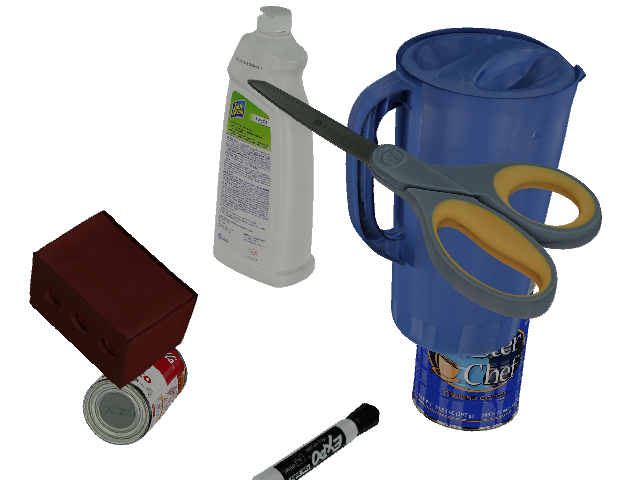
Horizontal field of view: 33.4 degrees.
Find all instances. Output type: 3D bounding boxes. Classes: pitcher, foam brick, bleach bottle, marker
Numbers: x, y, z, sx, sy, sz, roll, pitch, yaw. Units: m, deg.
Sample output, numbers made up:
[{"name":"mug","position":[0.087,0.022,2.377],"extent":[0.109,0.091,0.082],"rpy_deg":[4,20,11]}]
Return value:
[{"name":"pitcher","position":[0.106,-0.032,0.827],"extent":[0.149,0.243,0.144],"rpy_deg":[13,33,17]},{"name":"foam brick","position":[-0.117,0.033,0.600],"extent":[0.078,0.053,0.051],"rpy_deg":[40,51,15]},{"name":"bleach bottle","position":[-0.045,-0.088,0.991],"extent":[0.103,0.251,0.067],"rpy_deg":[23,30,30]},{"name":"marker","position":[0.000,0.148,0.758],"extent":[0.020,0.020,0.120],"rpy_deg":[0,20,46]}]

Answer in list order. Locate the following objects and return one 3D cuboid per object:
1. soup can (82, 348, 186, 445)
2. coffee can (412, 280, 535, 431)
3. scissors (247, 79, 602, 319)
[{"name":"soup can","position":[-0.175,0.142,1.010],"extent":[0.068,0.068,0.102],"rpy_deg":[0,16,12]},{"name":"coffee can","position":[0.140,0.089,0.989],"extent":[0.103,0.140,0.103],"rpy_deg":[1,26,-1]},{"name":"scissors","position":[0.055,-0.040,0.529],"extent":[0.096,0.016,0.202],"rpy_deg":[-26,54,-21]}]
